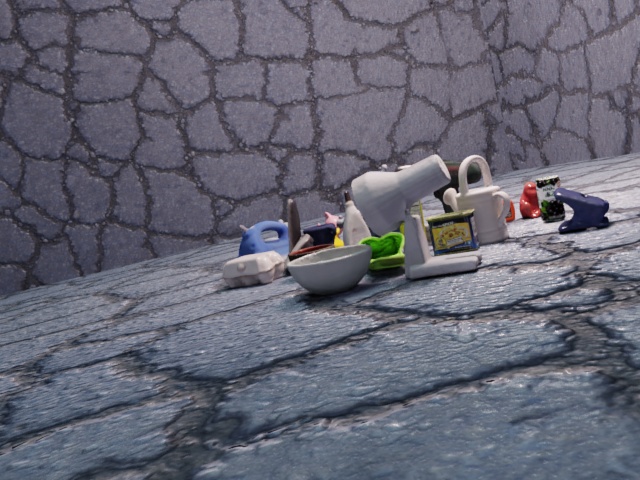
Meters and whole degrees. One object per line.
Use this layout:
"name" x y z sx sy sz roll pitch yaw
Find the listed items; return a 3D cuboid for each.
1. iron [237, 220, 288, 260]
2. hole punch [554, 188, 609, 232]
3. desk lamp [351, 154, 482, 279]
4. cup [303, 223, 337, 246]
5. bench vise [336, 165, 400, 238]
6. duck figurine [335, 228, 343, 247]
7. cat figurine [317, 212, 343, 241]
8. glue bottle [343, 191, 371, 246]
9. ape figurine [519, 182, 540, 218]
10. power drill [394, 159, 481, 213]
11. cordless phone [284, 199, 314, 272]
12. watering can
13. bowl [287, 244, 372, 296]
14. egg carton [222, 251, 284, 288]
"iron" -0.141 0.004 1.701 0.118 0.141 0.259 -8 7 38
"hole punch" 0.539 -0.070 1.179 0.100 0.091 0.109 -10 6 28
"desk lamp" 0.176 -0.040 1.061 0.202 0.213 0.118 -10 6 22
"cup" 0.014 0.006 1.577 0.092 0.095 0.117 -17 7 -37
"bench vise" 0.142 -0.088 1.588 0.207 0.220 0.121 -13 6 -1
"duck figurine" 0.023 -0.003 1.693 0.105 0.086 0.077 -17 7 -37
"cat figurine" 0.033 -0.031 1.789 0.067 0.118 0.127 -17 7 -34
"glue bottle" 0.089 -0.044 1.506 0.078 0.173 0.037 -15 6 -25
"ape figurine" 0.555 -0.107 1.505 0.078 0.092 0.076 -13 6 -6
"power drill" 0.321 -0.115 1.515 0.230 0.208 0.075 -13 6 -8
"cordless phone" -0.065 -0.013 1.473 0.094 0.185 0.147 -13 6 -7
"watering can" 0.348 -0.091 1.282 0.172 0.194 0.101 -8 7 38
"bowl" 0.024 0.062 1.090 0.167 0.075 0.167 -12 6 2
"egg carton" -0.167 0.074 1.427 0.150 0.069 0.107 -10 6 27
